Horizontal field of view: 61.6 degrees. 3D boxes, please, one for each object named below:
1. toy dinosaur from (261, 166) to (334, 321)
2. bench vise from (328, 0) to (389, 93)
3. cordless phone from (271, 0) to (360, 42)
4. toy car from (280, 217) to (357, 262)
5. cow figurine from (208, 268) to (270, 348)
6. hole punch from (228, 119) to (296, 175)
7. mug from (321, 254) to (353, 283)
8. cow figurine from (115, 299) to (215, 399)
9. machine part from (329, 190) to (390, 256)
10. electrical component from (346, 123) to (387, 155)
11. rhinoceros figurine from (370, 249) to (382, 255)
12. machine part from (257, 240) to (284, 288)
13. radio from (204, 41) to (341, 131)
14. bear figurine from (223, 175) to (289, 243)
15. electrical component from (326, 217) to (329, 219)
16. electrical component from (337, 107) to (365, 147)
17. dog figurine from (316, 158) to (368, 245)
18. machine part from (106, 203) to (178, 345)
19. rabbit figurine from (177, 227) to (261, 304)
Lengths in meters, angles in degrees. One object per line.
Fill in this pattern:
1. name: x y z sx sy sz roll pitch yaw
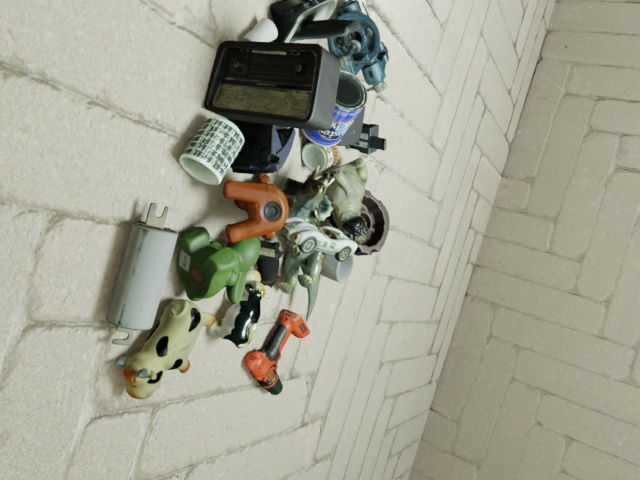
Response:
1. toy dinosaur: -0.033 0.003 1.274 0.192 0.131 0.404 -53 152 -35
2. bench vise: 0.086 -0.416 1.220 0.241 0.129 0.223 -64 146 -50
3. cordless phone: 0.010 -0.425 1.043 0.146 0.184 0.088 -43 135 -41
4. toy car: -0.002 -0.003 1.106 0.201 0.074 0.056 15 108 -49
5. cow figurine: -0.158 0.143 1.145 0.068 0.098 0.167 45 66 -51
6. hole punch: -0.115 -0.178 1.023 0.092 0.142 0.115 23 74 -64
7. mug: 0.019 0.048 1.384 0.081 0.107 0.109 -44 136 -41
8. cow figurine: -0.284 0.197 0.974 0.195 0.086 0.127 -61 155 -15
9. machine part: 0.106 -0.046 1.418 0.179 0.056 0.179 7 77 -36
10. electrical component: 0.127 -0.263 1.391 0.048 0.119 0.074 -32 129 -48
11. rhinoceros figurine: 0.109 -0.001 1.508 0.190 0.112 0.073 -9 111 -49
12. machine part: -0.120 0.049 1.193 0.138 0.084 0.039 87 10 -46
13. radio: -0.082 -0.267 0.926 0.073 0.230 0.131 8 95 -63
14. bear figurine: -0.133 -0.073 1.053 0.132 0.196 0.120 -5 106 -17
15. electrical component: 0.028 -0.085 1.414 0.094 0.021 0.063 13 93 -60
16. electrical component: 0.055 -0.289 1.318 0.134 0.058 0.114 -20 120 -55
17. dog figurine: 0.082 -0.094 1.327 0.172 0.121 0.190 -30 100 -34
18. machine part: -0.294 0.058 0.890 0.079 0.079 0.243 12 94 -60
19. rabbit figurine: -0.176 0.049 1.039 0.170 0.121 0.158 -27 134 -48
